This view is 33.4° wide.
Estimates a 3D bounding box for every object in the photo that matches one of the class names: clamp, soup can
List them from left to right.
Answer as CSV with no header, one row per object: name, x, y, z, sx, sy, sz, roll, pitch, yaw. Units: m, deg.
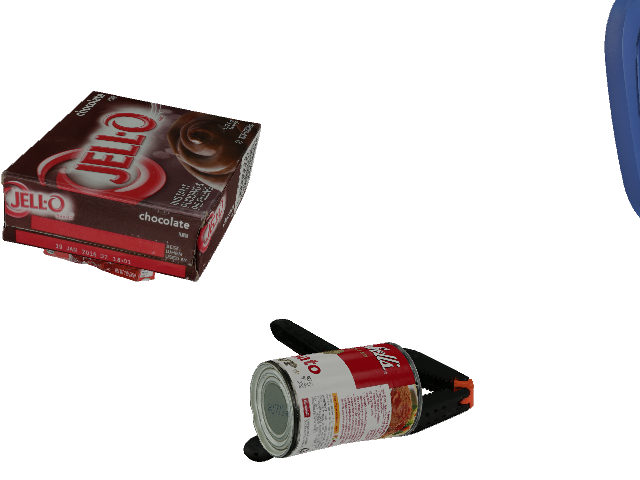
soup can,0.010,0.111,0.743,0.102,0.068,0.069,-5,2,-30
clamp,0.034,0.146,0.986,0.210,0.036,0.164,6,44,14

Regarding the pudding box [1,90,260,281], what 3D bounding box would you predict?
pudding box,-0.084,-0.029,0.497,0.090,0.039,0.113,12,26,4

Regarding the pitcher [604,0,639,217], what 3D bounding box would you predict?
pitcher,0.239,-0.056,0.597,0.149,0.243,0.145,-5,22,14

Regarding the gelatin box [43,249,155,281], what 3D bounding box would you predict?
gelatin box,-0.164,-0.015,0.819,0.089,0.073,0.030,15,7,19
